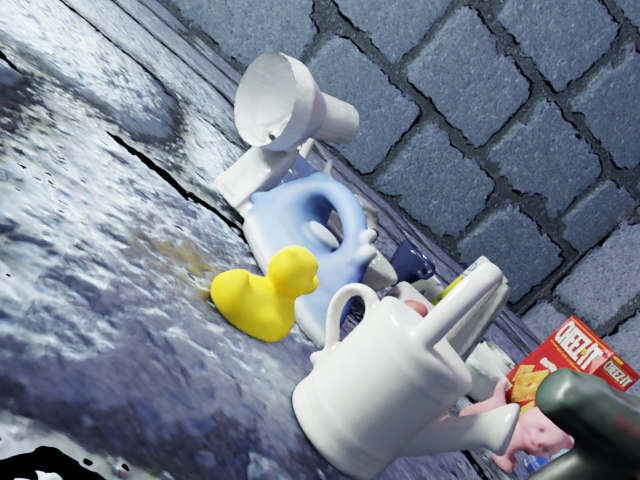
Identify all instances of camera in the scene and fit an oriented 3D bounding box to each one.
[{"bbox_3d":[0.043,-0.057,1.148,0.137,0.100,0.142,31,16,-46],"label":"camera"}]

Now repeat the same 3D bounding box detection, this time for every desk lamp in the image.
[{"bbox_3d":[-0.052,-0.130,0.800,0.117,0.213,0.204,50,13,33],"label":"desk lamp"}]

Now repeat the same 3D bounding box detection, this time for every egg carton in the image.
[{"bbox_3d":[0.144,0.126,0.898,0.107,0.069,0.150,42,11,-5],"label":"egg carton"}]

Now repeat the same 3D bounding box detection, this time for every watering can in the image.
[{"bbox_3d":[0.082,0.099,0.465,0.173,0.194,0.101,43,11,0],"label":"watering can"}]

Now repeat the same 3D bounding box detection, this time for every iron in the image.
[{"bbox_3d":[0.006,0.002,0.695,0.119,0.141,0.257,34,14,-38],"label":"iron"}]

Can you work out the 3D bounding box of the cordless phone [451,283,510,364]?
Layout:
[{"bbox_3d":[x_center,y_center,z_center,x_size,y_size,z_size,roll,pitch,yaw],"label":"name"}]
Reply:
[{"bbox_3d":[0.144,0.122,0.615,0.094,0.185,0.148,46,12,17],"label":"cordless phone"}]

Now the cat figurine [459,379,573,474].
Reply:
[{"bbox_3d":[0.274,0.249,0.774,0.127,0.117,0.067,49,12,27],"label":"cat figurine"}]

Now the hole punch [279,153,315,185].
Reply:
[{"bbox_3d":[-0.070,-0.115,0.999,0.109,0.091,0.101,42,11,-3],"label":"hole punch"}]

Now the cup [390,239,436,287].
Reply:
[{"bbox_3d":[0.185,0.067,1.195,0.092,0.095,0.117,36,13,-31],"label":"cup"}]

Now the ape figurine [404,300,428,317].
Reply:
[{"bbox_3d":[0.101,0.114,0.737,0.076,0.092,0.078,46,11,15],"label":"ape figurine"}]

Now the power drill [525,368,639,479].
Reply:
[{"bbox_3d":[0.279,0.245,0.567,0.230,0.208,0.075,42,11,-4],"label":"power drill"}]

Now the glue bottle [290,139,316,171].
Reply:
[{"bbox_3d":[-0.043,-0.179,1.115,0.078,0.173,0.037,41,11,-9],"label":"glue bottle"}]

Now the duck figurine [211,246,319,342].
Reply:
[{"bbox_3d":[-0.042,0.040,0.531,0.105,0.086,0.077,28,18,-53],"label":"duck figurine"}]

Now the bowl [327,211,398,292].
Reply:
[{"bbox_3d":[0.036,0.027,0.879,0.168,0.074,0.167,41,11,-10],"label":"bowl"}]
